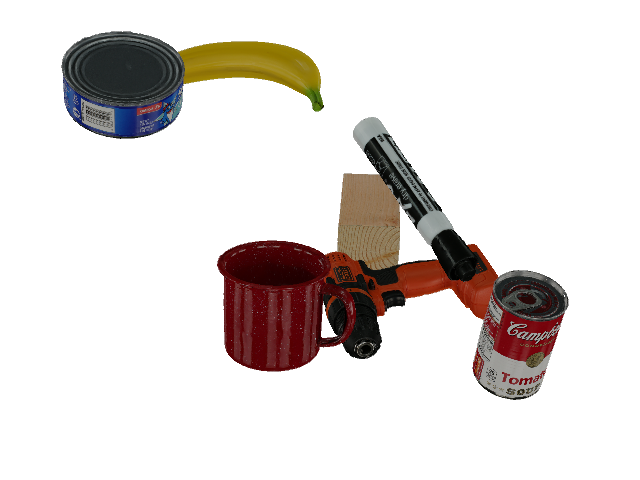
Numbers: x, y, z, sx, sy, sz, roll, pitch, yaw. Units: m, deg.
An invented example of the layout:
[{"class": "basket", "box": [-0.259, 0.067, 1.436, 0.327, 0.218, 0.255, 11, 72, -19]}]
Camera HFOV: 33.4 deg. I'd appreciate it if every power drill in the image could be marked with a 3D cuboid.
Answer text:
[{"class": "power drill", "box": [0.096, 0.061, 1.146, 0.187, 0.057, 0.184, -5, 29, -8]}]

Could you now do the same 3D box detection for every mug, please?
[{"class": "mug", "box": [-0.027, 0.057, 0.883, 0.117, 0.081, 0.093, 8, 24, 13]}]

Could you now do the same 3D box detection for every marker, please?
[{"class": "marker", "box": [0.053, -0.024, 0.599, 0.020, 0.121, 0.020, -20, -36, -16]}]

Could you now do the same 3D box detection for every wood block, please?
[{"class": "wood block", "box": [0.074, -0.024, 1.633, 0.091, 0.090, 0.206, 3, 25, 2]}]

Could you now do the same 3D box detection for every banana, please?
[{"class": "banana", "box": [-0.080, -0.173, 1.072, 0.198, 0.037, 0.069, 10, 44, 20]}]

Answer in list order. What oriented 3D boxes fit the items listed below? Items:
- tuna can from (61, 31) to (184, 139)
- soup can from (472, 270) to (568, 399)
[{"class": "tuna can", "box": [-0.141, -0.111, 0.763, 0.086, 0.086, 0.034, 5, -45, -5]}, {"class": "soup can", "box": [0.182, 0.088, 0.983, 0.068, 0.102, 0.068, 5, 36, -4]}]
